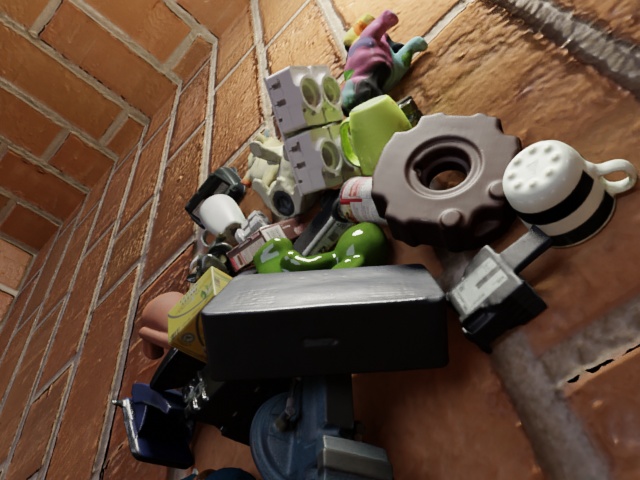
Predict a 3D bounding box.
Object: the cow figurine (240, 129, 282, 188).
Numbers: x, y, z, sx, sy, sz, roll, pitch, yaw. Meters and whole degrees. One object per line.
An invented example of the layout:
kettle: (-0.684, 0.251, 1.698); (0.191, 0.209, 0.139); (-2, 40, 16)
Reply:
cow figurine: (-0.097, -0.149, 1.073); (0.127, 0.085, 0.195); (-58, 29, -1)

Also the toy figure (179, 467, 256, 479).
toy figure: (-0.136, 0.317, 0.671); (0.154, 0.064, 0.058); (-29, 75, 44)

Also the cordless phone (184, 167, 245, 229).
cordless phone: (-0.247, -0.112, 1.272); (0.146, 0.088, 0.184); (-49, 19, 10)

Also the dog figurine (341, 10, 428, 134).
dog figurine: (0.072, -0.283, 0.944); (0.219, 0.108, 0.192); (-56, 29, -4)

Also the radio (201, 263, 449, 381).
radio: (0.007, 0.079, 0.551); (0.230, 0.073, 0.131); (-3, 12, 4)

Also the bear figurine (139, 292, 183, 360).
bear figurine: (-0.216, 0.175, 0.902); (0.120, 0.131, 0.196); (-32, 52, -31)

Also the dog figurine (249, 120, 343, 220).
dog figurine: (-0.017, -0.134, 0.960); (0.121, 0.172, 0.190); (22, 36, 30)

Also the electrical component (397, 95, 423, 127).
electrical component: (0.117, -0.188, 0.853); (0.102, 0.045, 0.078); (-23, 13, 39)

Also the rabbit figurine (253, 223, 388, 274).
rabbit figurine: (0.013, 0.038, 0.694); (0.170, 0.121, 0.159); (-34, 26, 5)

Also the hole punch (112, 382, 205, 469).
hole punch: (-0.217, 0.254, 0.785); (0.092, 0.142, 0.116); (-51, 43, 8)

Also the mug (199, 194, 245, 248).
mug: (-0.202, -0.028, 1.101); (0.109, 0.080, 0.107); (-49, 39, 0)

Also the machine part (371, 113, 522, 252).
machine part: (0.145, -0.071, 0.617); (0.179, 0.056, 0.179); (-13, 54, 18)

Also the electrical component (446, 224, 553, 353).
electrical component: (0.178, 0.042, 0.520); (0.119, 0.047, 0.075); (-47, 31, 12)

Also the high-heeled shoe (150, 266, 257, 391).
high-heeled shoe: (-0.167, 0.123, 0.826); (0.249, 0.086, 0.145); (-32, 27, -21)

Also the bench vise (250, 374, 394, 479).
bench vise: (-0.014, 0.240, 0.529); (0.240, 0.129, 0.224); (-58, 32, 37)

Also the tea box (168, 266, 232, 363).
tea box: (-0.106, 0.122, 0.716); (0.098, 0.169, 0.068); (-45, 31, 13)

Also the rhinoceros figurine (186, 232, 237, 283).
rhinoceros figurine: (-0.184, 0.048, 0.937); (0.112, 0.073, 0.190); (-48, 3, -16)

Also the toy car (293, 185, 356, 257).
toy car: (-0.002, -0.002, 0.815); (0.201, 0.056, 0.074); (-52, 23, 1)

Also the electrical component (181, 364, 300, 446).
electrical component: (-0.081, 0.184, 0.652); (0.115, 0.134, 0.058); (-49, 31, 12)
